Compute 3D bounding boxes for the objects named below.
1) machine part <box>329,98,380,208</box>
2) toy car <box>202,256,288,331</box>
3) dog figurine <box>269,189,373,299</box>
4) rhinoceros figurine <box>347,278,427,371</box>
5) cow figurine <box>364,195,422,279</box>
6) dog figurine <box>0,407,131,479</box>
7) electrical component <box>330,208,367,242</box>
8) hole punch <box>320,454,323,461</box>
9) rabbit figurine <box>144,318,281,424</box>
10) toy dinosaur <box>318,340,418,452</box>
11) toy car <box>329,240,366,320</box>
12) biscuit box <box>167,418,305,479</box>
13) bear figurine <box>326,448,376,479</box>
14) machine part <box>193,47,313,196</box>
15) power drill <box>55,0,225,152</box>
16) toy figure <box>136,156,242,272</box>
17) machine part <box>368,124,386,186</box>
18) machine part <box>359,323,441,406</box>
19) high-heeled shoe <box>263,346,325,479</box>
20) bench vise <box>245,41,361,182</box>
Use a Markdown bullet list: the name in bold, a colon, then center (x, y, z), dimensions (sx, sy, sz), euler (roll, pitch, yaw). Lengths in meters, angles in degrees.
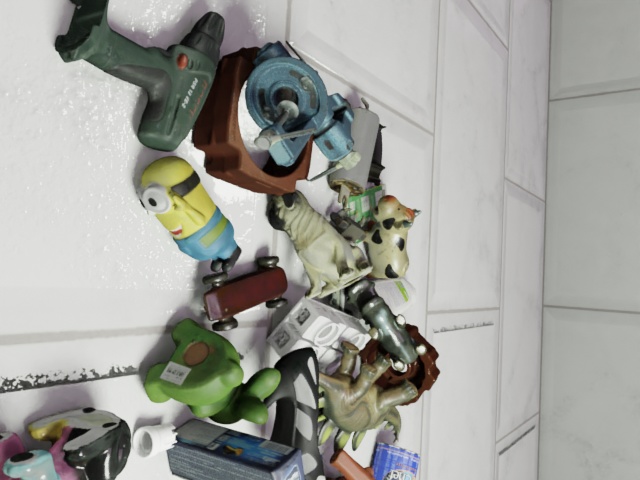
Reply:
- **machine part**: center (0.071, -0.180, 1.102), dimensions (0.079, 0.079, 0.243), euler (36, 60, -49)
- **toy car**: center (-0.119, 0.082, 0.857), dimensions (0.202, 0.053, 0.089), euler (-19, 101, -57)
- **dog figurine**: center (0.000, -0.005, 0.961), dimensions (0.190, 0.121, 0.172), euler (63, 12, 13)
- **rhinoceros figurine**: center (0.124, 0.156, 1.018), dimensions (0.190, 0.073, 0.112), euler (53, 4, -5)
- **cow figurine**: center (0.153, -0.004, 1.154), dimensions (0.085, 0.127, 0.194), euler (-43, 131, -48)
- **dog figurine**: center (-0.295, 0.310, 0.573), dimensions (0.191, 0.109, 0.219), euler (0, 95, -57)
- **electrical component**: center (0.055, -0.021, 1.096), dimensions (0.102, 0.078, 0.045), euler (21, 32, -46)
- **hole punch**: center (-0.047, 0.432, 0.937), dimensions (0.142, 0.092, 0.115), euler (-47, 131, -48)
- **rabbit figurine**: center (-0.138, 0.205, 0.773), dimensions (0.170, 0.159, 0.121), euler (73, 27, -47)
- **toy dinosaur**: center (0.081, 0.317, 1.041), dimensions (0.198, 0.105, 0.470), euler (-47, 135, 7)
- **toy car**: center (0.052, 0.099, 1.084), dimensions (0.073, 0.056, 0.201), euler (-23, 120, -46)
- **biscuit box**: center (-0.118, 0.301, 0.731), dimensions (0.059, 0.203, 0.062), euler (-24, 111, -54)
- **bear figurine**: center (0.039, 0.480, 1.030), dimensions (0.132, 0.196, 0.120), euler (33, 65, -5)
- **machine part**: center (-0.099, -0.182, 0.855), dimensions (0.201, 0.087, 0.201), euler (17, 78, -53)
- **power drill**: center (-0.222, -0.247, 0.697), dimensions (0.207, 0.086, 0.232), euler (33, 67, -58)
- **toy figure**: center (-0.179, -0.034, 0.750), dimensions (0.180, 0.082, 0.089), euler (51, 32, -33)
- **machine part**: center (0.118, -0.194, 1.202), dimensions (0.084, 0.039, 0.138), euler (8, 86, -49)
- **machine part**: center (0.173, 0.266, 1.167), dimensions (0.056, 0.180, 0.179), euler (-18, 105, -57)
- **high-heeled shoe**: center (-0.017, 0.295, 0.863), dimensions (0.145, 0.086, 0.248), euler (-43, 119, -33)
- **bench vise**: center (-0.030, -0.163, 0.759), dimensions (0.223, 0.129, 0.241), euler (61, 27, -24)
